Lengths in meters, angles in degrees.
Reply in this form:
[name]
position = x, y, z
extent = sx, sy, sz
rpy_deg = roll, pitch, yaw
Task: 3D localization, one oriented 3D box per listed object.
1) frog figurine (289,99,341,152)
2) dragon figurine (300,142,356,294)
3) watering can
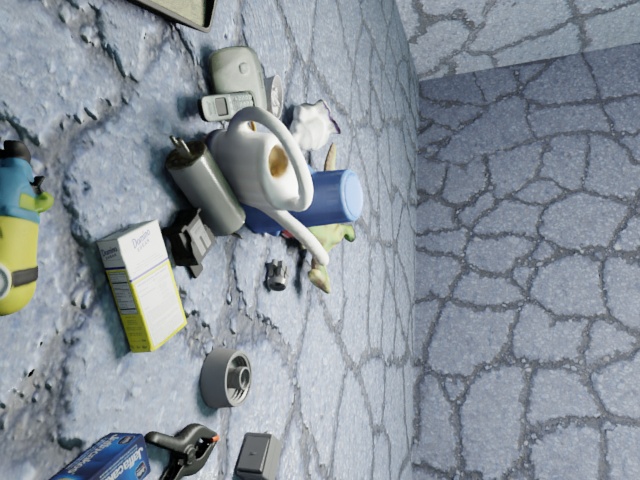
[frog figurine]
position = -0.041, -0.287, 1.367
extent = 0.161, 0.124, 0.134
rpy_deg = -43, 145, -19
[dragon figurine]
position = 0.004, -0.068, 1.345
extent = 0.243, 0.122, 0.411
rpy_deg = 3, 82, -71
[watering can]
position = -0.102, -0.095, 0.977
extent = 0.106, 0.225, 0.340
rpy_deg = -47, 135, -35
